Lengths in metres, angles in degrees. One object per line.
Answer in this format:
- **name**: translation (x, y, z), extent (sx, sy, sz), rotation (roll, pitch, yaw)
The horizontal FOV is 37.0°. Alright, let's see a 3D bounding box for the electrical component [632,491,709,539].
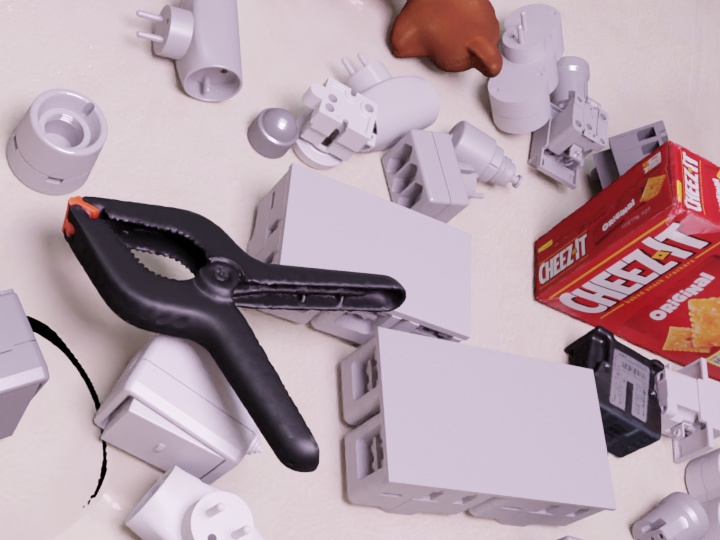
- **electrical component**: translation (0.237, 0.197, 0.823), extent (0.046, 0.040, 0.040), rotation (-21, 77, -33)

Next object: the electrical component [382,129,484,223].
- **electrical component**: translation (0.067, -0.070, 0.858), extent (0.077, 0.047, 0.065), rotation (2, 63, -33)

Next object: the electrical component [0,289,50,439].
- **electrical component**: translation (-0.208, 0.056, 0.568), extent (0.062, 0.096, 0.061), rotation (-17, 75, -39)

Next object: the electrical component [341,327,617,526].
- **electrical component**: translation (0.080, 0.115, 0.751), extent (0.186, 0.060, 0.105), rotation (13, 58, -28)

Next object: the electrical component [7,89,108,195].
- **electrical component**: translation (-0.194, -0.083, 0.692), extent (0.055, 0.047, 0.055), rotation (16, 56, -26)

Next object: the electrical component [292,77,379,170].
- **electrical component**: translation (-0.021, -0.108, 0.815), extent (0.066, 0.055, 0.048), rotation (27, 52, -18)

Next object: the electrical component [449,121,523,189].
- **electrical component**: translation (0.102, -0.092, 0.899), extent (0.078, 0.040, 0.040), rotation (29, 51, -17)

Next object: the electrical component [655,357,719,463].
- **electrical component**: translation (0.263, 0.112, 0.887), extent (0.064, 0.042, 0.081), rotation (19, 54, -19)

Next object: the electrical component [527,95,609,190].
- **electrical component**: translation (0.187, -0.118, 0.956), extent (0.042, 0.064, 0.081), rotation (27, 52, -20)

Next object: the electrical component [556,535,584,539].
- **electrical component**: translation (0.119, 0.207, 0.719), extent (0.077, 0.066, 0.047), rotation (21, 54, -22)

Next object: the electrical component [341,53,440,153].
- **electrical component**: translation (0.014, -0.141, 0.867), extent (0.077, 0.043, 0.079), rotation (-27, 81, -41)

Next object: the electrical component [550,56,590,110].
- **electrical component**: translation (0.196, -0.171, 1.010), extent (0.040, 0.040, 0.046), rotation (15, 63, -26)

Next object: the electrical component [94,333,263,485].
- **electrical component**: translation (-0.101, 0.089, 0.643), extent (0.096, 0.062, 0.061), rotation (36, 50, -11)

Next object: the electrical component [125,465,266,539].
- **electrical component**: translation (-0.084, 0.147, 0.609), extent (0.077, 0.079, 0.044), rotation (42, 54, -6)

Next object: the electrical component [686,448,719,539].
- **electrical component**: translation (0.298, 0.199, 0.839), extent (0.052, 0.074, 0.138), rotation (27, 52, -18)

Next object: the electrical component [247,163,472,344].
- **electrical component**: translation (0.000, 0.000, 0.763), extent (0.150, 0.062, 0.089), rotation (20, 55, -23)

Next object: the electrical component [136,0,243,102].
- **electrical component**: translation (-0.126, -0.171, 0.789), extent (0.079, 0.044, 0.077), rotation (10, 59, -29)

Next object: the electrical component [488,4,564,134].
- **electrical component**: translation (0.148, -0.194, 0.958), extent (0.052, 0.073, 0.138), rotation (3, 50, 19)
